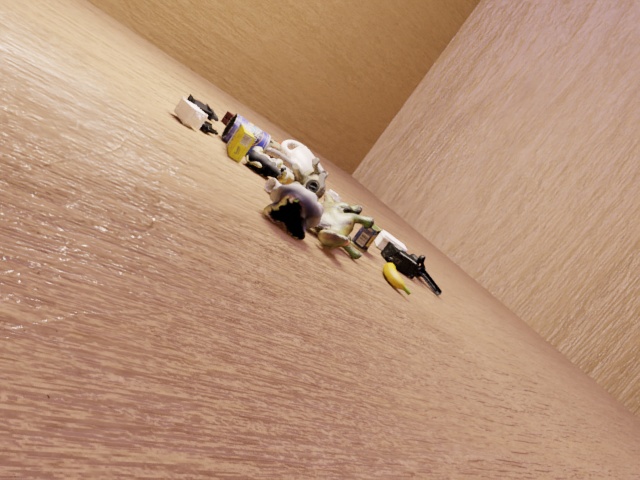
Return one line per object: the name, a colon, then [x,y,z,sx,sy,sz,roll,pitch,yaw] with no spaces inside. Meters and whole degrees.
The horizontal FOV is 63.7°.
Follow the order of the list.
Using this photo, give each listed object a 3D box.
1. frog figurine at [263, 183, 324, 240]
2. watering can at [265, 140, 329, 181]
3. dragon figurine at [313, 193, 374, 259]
frog figurine: [-0.056,-0.085,1.249,0.137,0.121,0.162,18,22,4]
watering can: [-0.084,-0.291,1.992,0.225,0.103,0.351,51,24,2]
dragon figurine: [0.004,-0.072,1.437,0.241,0.121,0.417,20,17,-31]
